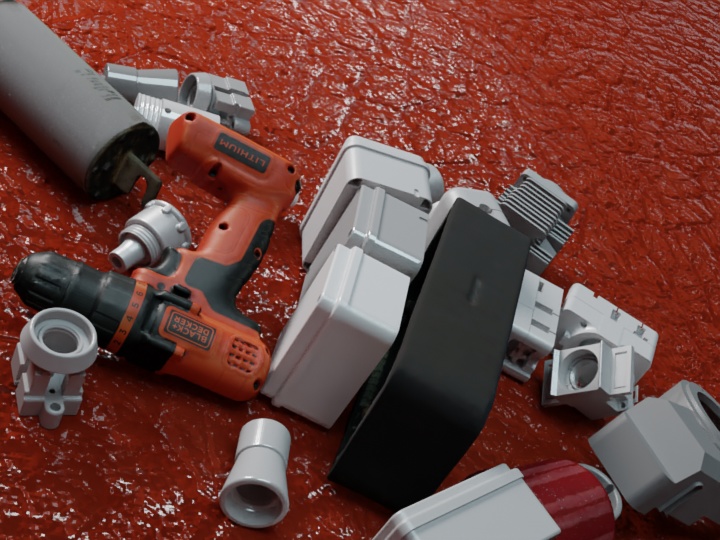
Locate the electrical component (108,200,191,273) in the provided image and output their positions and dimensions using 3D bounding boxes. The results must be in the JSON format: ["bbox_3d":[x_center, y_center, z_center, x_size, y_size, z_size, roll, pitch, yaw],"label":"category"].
[{"bbox_3d":[-0.161,-0.020,0.808,0.048,0.048,0.062,38,46,11],"label":"electrical component"}]

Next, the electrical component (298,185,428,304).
[{"bbox_3d":[0.000,0.000,0.834,0.057,0.113,0.078,26,36,-11],"label":"electrical component"}]

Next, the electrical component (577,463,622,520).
[{"bbox_3d":[0.159,0.176,0.790,0.055,0.047,0.055,19,38,-15],"label":"electrical component"}]

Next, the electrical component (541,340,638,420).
[{"bbox_3d":[0.195,0.093,0.890,0.064,0.081,0.042,36,53,-39],"label":"electrical component"}]

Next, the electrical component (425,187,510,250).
[{"bbox_3d":[0.084,-0.023,0.932,0.054,0.095,0.059,6,43,-29],"label":"electrical component"}]

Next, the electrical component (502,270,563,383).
[{"bbox_3d":[0.135,0.043,0.927,0.056,0.050,0.089,28,36,-3],"label":"electrical component"}]

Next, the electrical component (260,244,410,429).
[{"bbox_3d":[-0.019,0.047,0.766,0.057,0.113,0.078,27,36,-9],"label":"electrical component"}]

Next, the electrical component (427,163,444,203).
[{"bbox_3d":[0.042,-0.074,1.011,0.065,0.044,0.044,-17,56,-39],"label":"electrical component"}]

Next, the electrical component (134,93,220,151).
[{"bbox_3d":[-0.166,-0.124,0.926,0.081,0.043,0.043,15,39,-19],"label":"electrical component"}]

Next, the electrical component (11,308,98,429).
[{"bbox_3d":[-0.195,0.057,0.683,0.048,0.055,0.066,4,44,-31],"label":"electrical component"}]

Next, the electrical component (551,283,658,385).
[{"bbox_3d":[0.211,0.064,0.954,0.089,0.050,0.055,33,36,3],"label":"electrical component"}]

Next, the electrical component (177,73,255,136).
[{"bbox_3d":[-0.133,-0.152,0.981,0.055,0.048,0.066,12,39,-34],"label":"electrical component"}]

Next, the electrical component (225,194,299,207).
[{"bbox_3d":[-0.082,-0.067,0.916,0.062,0.048,0.048,9,41,-37],"label":"electrical component"}]

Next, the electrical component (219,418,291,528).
[{"bbox_3d":[-0.065,0.129,0.700,0.044,0.044,0.065,22,32,-11],"label":"electrical component"}]

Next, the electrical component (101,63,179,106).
[{"bbox_3d":[-0.197,-0.161,0.951,0.065,0.044,0.044,6,42,-22],"label":"electrical component"}]

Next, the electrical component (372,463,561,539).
[{"bbox_3d":[0.050,0.181,0.658,0.109,0.108,0.056,-13,57,-43],"label":"electrical component"}]

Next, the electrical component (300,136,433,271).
[{"bbox_3d":[0.004,-0.047,0.892,0.078,0.113,0.057,16,41,-18],"label":"electrical component"}]
